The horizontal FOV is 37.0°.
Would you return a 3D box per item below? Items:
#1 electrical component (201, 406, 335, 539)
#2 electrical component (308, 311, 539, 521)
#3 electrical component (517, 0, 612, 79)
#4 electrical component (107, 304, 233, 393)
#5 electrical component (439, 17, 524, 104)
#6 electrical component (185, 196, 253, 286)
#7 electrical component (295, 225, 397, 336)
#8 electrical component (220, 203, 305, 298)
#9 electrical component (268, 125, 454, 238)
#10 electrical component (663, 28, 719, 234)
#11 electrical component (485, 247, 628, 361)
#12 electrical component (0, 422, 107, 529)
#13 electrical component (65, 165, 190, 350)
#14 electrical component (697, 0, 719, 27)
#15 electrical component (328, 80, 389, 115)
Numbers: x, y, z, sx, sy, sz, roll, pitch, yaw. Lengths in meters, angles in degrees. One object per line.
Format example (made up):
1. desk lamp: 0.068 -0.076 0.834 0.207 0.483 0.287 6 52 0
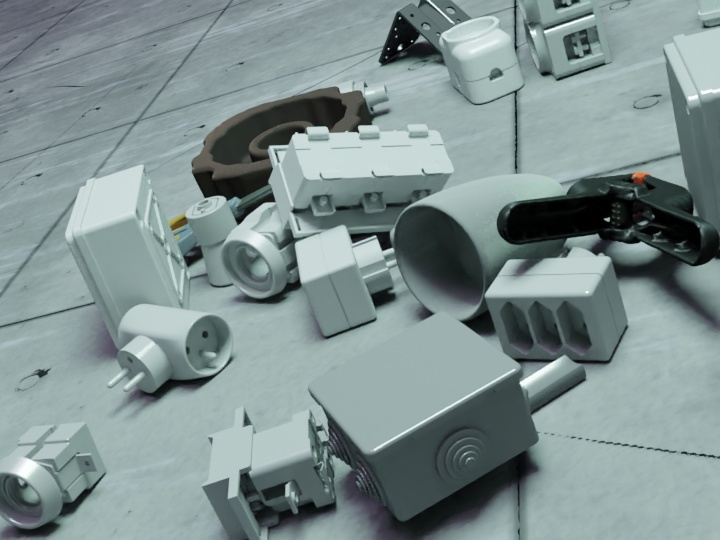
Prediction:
1. electrical component: -0.047 0.109 0.583 0.064 0.042 0.081 -18 27 5
2. electrical component: 0.033 0.074 0.556 0.100 0.048 0.100 -28 25 -13
3. electrical component: 0.178 -0.264 1.001 0.062 0.150 0.089 -18 26 6
4. electrical component: -0.141 0.058 0.748 0.077 0.043 0.079 5 37 43
5. electrical component: 0.115 -0.206 1.040 0.054 0.059 0.095 -22 26 -2
6. electrical component: -0.113 -0.026 0.861 0.044 0.065 0.044 -17 26 9
7. electrical component: 0.000 0.000 0.748 0.077 0.047 0.065 -21 26 2
8. electrical component: -0.068 -0.015 0.817 0.078 0.058 0.057 1 31 38
9. electrical component: 0.002 -0.069 0.796 0.121 0.063 0.078 -5 60 -24
10. electrical component: 0.230 -0.083 0.665 0.056 0.108 0.108 -12 28 13
11. electrical component: 0.122 0.012 0.633 0.066 0.047 0.076 -2 32 35
12. electrical component: -0.194 0.125 0.660 0.066 0.048 0.055 -8 22 25
13. electrical component: -0.176 -0.011 0.832 0.056 0.108 0.108 -18 26 1
14. electrical component: 0.368 -0.278 0.990 0.109 0.056 0.108 -8 29 27
15. electrical component: -0.003 -0.169 1.078 0.062 0.043 0.043 -14 27 12
